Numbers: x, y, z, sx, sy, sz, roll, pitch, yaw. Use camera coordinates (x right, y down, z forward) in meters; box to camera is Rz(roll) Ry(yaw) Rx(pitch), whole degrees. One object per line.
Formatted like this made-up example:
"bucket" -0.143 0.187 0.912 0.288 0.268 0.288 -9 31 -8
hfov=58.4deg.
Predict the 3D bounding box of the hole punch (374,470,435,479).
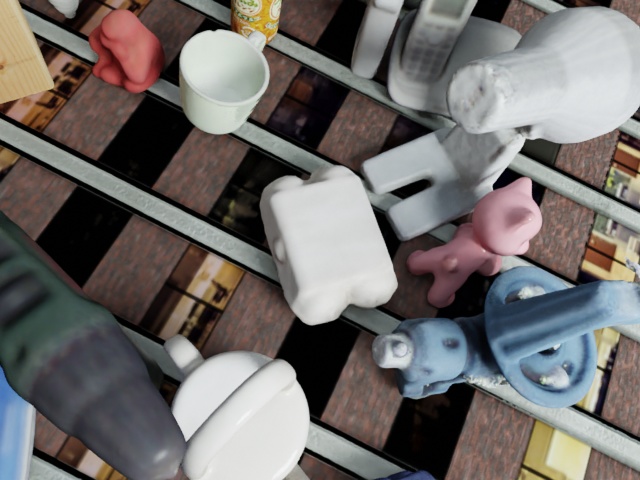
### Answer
"hole punch" 0.057 0.241 0.450 0.109 0.091 0.101 -19 73 -16

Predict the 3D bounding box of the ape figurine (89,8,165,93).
"ape figurine" -0.196 -0.195 0.576 0.076 0.092 0.078 -21 74 -17

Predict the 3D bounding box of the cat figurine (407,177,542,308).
"cat figurine" 0.157 -0.002 0.548 0.128 0.117 0.067 -32 77 -19

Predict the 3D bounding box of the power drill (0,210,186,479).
"power drill" -0.173 0.081 0.409 0.229 0.208 0.076 43 68 8

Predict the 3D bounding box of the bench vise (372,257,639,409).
"bench vise" 0.157 0.086 0.458 0.208 0.219 0.121 -21 74 -17

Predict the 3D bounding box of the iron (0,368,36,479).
"iron" -0.279 0.183 0.387 0.119 0.141 0.258 -2 69 -10

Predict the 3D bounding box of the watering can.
"watering can" -0.052 0.137 0.416 0.173 0.194 0.101 26 67 1

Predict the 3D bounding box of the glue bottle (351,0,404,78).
"glue bottle" 0.070 -0.251 0.600 0.037 0.173 0.078 15 67 -3

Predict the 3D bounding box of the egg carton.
"egg carton" 0.005 0.002 0.546 0.107 0.069 0.150 -15 72 -15

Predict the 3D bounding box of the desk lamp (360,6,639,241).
"desk lamp" 0.167 -0.107 0.539 0.203 0.213 0.118 -25 75 -18

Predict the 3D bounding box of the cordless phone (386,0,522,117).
"cordless phone" 0.155 -0.212 0.593 0.147 0.185 0.094 7 68 -7
